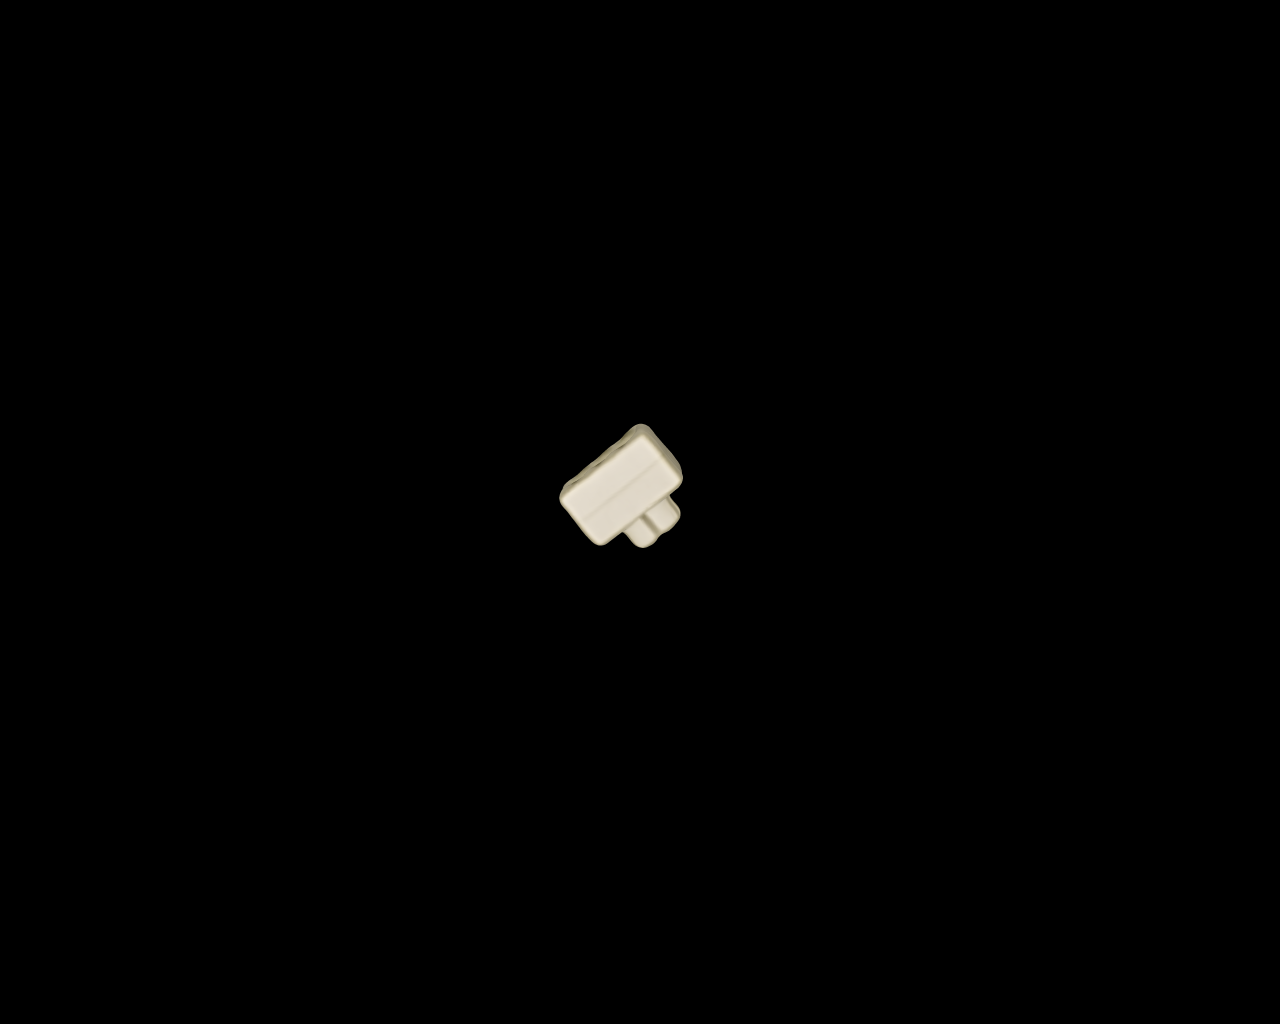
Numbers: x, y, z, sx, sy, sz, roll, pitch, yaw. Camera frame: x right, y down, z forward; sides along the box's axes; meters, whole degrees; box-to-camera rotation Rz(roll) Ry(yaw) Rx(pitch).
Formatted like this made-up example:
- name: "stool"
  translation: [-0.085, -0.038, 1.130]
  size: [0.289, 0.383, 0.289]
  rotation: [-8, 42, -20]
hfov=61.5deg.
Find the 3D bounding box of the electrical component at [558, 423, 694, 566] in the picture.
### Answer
- name: "electrical component"
  translation: [0.001, -0.003, 0.650]
  size: [0.065, 0.076, 0.047]
  rotation: [-38, 9, 7]
